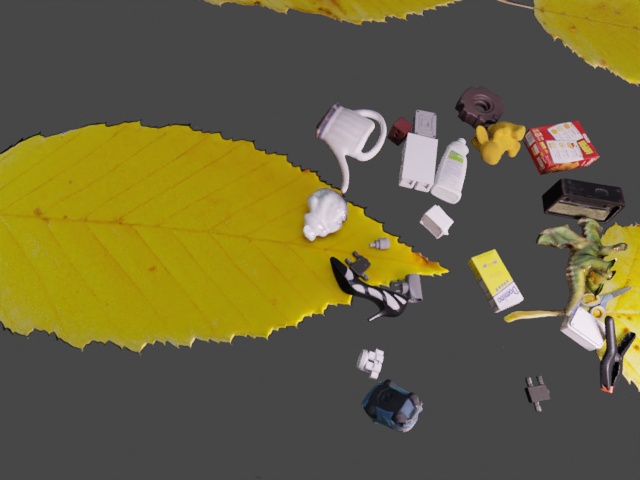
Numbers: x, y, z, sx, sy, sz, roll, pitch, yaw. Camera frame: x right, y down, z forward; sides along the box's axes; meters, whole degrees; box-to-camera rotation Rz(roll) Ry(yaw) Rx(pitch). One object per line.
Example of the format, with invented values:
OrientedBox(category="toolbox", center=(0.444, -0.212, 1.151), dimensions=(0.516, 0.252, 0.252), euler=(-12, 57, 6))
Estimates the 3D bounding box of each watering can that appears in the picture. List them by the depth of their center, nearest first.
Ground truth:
OrientedBox(category="watering can", center=(0.083, -0.328, 1.719), dimensions=(0.225, 0.102, 0.354), euler=(29, 63, 8))

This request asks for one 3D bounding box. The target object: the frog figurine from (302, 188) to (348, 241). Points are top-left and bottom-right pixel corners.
OrientedBox(category="frog figurine", center=(0.005, -0.079, 1.573), dimensions=(0.162, 0.121, 0.137), euler=(-36, 93, -35))

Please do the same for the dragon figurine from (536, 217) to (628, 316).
OrientedBox(category="dragon figurine", center=(0.804, 0.052, 1.640), dimensions=(0.415, 0.119, 0.246), euler=(-33, 50, -26))
